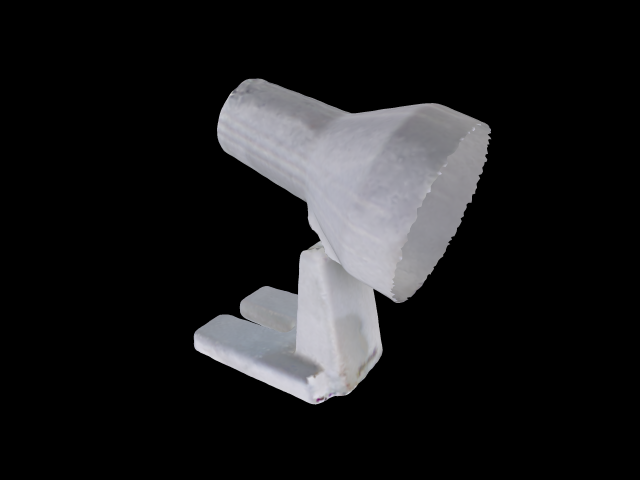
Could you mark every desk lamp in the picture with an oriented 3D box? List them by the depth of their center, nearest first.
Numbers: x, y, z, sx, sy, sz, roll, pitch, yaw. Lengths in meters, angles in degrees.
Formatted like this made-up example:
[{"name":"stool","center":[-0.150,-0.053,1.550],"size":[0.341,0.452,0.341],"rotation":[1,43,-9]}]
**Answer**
[{"name":"desk lamp","center":[0.004,0.001,0.400],"size":[0.202,0.214,0.118],"rotation":[14,27,29]}]
